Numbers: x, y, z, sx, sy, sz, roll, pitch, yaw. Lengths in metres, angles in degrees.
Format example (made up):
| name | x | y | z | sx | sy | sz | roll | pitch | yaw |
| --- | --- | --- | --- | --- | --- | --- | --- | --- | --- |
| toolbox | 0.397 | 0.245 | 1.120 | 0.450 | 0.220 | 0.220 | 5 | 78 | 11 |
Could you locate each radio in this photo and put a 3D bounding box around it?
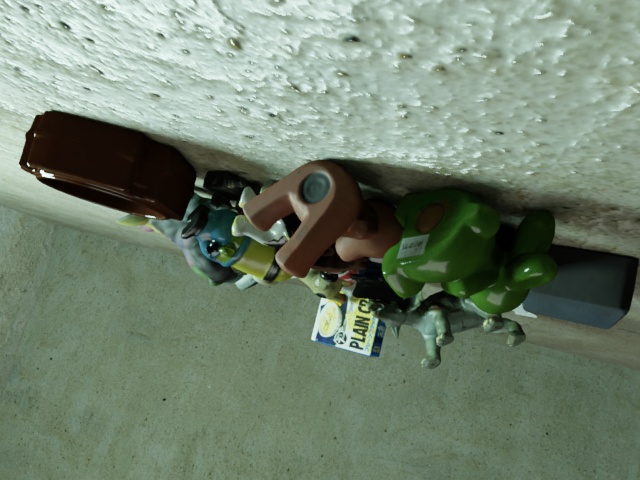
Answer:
| name | x | y | z | sx | sy | sz | roll | pitch | yaw |
| --- | --- | --- | --- | --- | --- | --- | --- | --- | --- |
| radio | 0.361 | 0.070 | 0.767 | 0.131 | 0.073 | 0.229 | 12 | 169 | 25 |

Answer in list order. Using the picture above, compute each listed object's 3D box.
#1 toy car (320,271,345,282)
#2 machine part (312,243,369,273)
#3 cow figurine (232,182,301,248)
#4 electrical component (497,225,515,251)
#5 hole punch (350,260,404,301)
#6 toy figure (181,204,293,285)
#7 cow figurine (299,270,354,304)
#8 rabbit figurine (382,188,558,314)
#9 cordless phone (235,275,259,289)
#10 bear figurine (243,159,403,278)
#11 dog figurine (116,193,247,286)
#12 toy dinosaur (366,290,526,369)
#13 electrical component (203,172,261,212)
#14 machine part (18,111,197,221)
| name | x | y | z | sx | sy | sz | roll | pitch | yaw |
| --- | --- | --- | --- | --- | --- | --- | --- | --- | --- |
| toy car | -0.037 | 0.019 | 1.063 | 0.202 | 0.089 | 0.053 | 15 | -146 | 0 |
| machine part | -0.002 | -0.003 | 0.877 | 0.179 | 0.056 | 0.179 | 15 | 160 | 5 |
| cow figurine | -0.048 | -0.031 | 0.734 | 0.098 | 0.068 | 0.167 | 22 | -167 | 8 |
| electrical component | 0.213 | 0.006 | 0.682 | 0.119 | 0.047 | 0.075 | 13 | 171 | -2 |
| hole punch | 0.125 | 0.062 | 1.074 | 0.142 | 0.092 | 0.115 | 9 | 157 | -3 |
| toy figure | -0.110 | 0.008 | 0.798 | 0.180 | 0.082 | 0.089 | 31 | 154 | -28 |
| cow figurine | -0.026 | 0.068 | 1.252 | 0.127 | 0.085 | 0.195 | 19 | -166 | -45 |
| rabbit figurine | 0.179 | 0.016 | 0.591 | 0.170 | 0.121 | 0.159 | 37 | 139 | -30 |
| cordless phone | -0.150 | -0.010 | 0.980 | 0.184 | 0.089 | 0.146 | 46 | 135 | -8 |
| bear figurine | 0.024 | -0.013 | 0.640 | 0.120 | 0.132 | 0.195 | 52 | -172 | 32 |
| dog figurine | -0.234 | -0.013 | 0.915 | 0.219 | 0.191 | 0.108 | -5 | 171 | 19 |
| toy dinosaur | 0.302 | 0.149 | 1.153 | 0.405 | 0.192 | 0.131 | -11 | 134 | -2 |
| electrical component | -0.127 | -0.067 | 0.788 | 0.102 | 0.045 | 0.078 | 8 | 171 | 37 |
| machine part | -0.292 | -0.095 | 0.759 | 0.202 | 0.087 | 0.201 | 13 | 171 | 3 |
